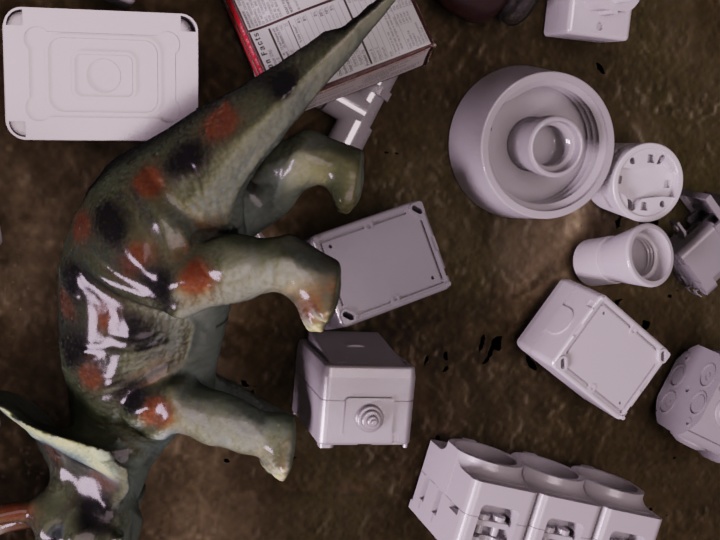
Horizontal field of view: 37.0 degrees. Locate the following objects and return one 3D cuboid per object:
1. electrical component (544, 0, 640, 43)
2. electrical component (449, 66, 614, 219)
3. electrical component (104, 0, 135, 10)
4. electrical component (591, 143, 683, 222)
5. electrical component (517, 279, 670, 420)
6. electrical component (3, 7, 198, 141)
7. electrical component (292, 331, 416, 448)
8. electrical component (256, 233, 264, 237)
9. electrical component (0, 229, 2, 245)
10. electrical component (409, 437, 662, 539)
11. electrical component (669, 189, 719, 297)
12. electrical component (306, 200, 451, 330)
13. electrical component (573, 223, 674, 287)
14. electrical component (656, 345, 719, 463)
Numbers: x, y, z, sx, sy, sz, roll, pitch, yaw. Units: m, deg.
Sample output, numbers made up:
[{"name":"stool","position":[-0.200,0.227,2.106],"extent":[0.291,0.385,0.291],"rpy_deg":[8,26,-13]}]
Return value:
[{"name":"electrical component","position":[0.164,-0.189,0.722],"extent":[0.047,0.077,0.065],"rpy_deg":[3,98,-17]},{"name":"electrical component","position":[0.122,-0.086,0.736],"extent":[0.108,0.060,0.108],"rpy_deg":[-3,100,-16]},{"name":"electrical component","position":[-0.124,-0.197,0.652],"extent":[0.076,0.047,0.083],"rpy_deg":[21,93,-18]},{"name":"electrical component","position":[0.194,-0.064,0.768],"extent":[0.055,0.047,0.055],"rpy_deg":[-3,101,-16]},{"name":"electrical component","position":[0.170,0.059,0.778],"extent":[0.096,0.061,0.061],"rpy_deg":[37,88,-27]},{"name":"electrical component","position":[-0.157,-0.117,0.651],"extent":[0.113,0.057,0.078],"rpy_deg":[-1,99,-16]},{"name":"electrical component","position":[-0.003,0.078,0.708],"extent":[0.062,0.096,0.061],"rpy_deg":[3,98,-17]},{"name":"electrical component","position":[-0.105,-0.016,0.688],"extent":[0.076,0.047,0.083],"rpy_deg":[-36,107,-7]},{"name":"electrical component","position":[-0.241,-0.028,0.618],"extent":[0.060,0.108,0.108],"rpy_deg":[-13,103,-20]},{"name":"electrical component","position":[0.124,0.169,0.765],"extent":[0.150,0.089,0.061],"rpy_deg":[15,95,-18]},{"name":"electrical component","position":[0.259,-0.019,0.798],"extent":[0.064,0.042,0.081],"rpy_deg":[-42,107,-2]},{"name":"electrical component","position":[0.000,0.000,0.712],"extent":[0.096,0.061,0.061],"rpy_deg":[-20,90,-18]},{"name":"electrical component","position":[0.184,-0.008,0.765],"extent":[0.044,0.065,0.044],"rpy_deg":[3,84,-29]},{"name":"electrical component","position":[0.264,0.098,0.800],"extent":[0.051,0.080,0.080],"rpy_deg":[26,91,-13]}]
